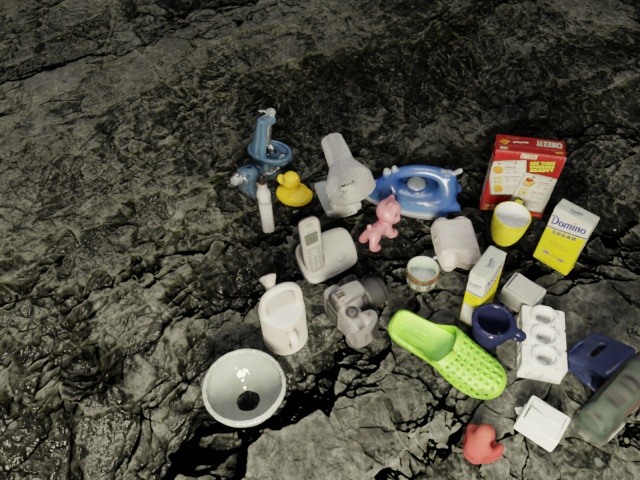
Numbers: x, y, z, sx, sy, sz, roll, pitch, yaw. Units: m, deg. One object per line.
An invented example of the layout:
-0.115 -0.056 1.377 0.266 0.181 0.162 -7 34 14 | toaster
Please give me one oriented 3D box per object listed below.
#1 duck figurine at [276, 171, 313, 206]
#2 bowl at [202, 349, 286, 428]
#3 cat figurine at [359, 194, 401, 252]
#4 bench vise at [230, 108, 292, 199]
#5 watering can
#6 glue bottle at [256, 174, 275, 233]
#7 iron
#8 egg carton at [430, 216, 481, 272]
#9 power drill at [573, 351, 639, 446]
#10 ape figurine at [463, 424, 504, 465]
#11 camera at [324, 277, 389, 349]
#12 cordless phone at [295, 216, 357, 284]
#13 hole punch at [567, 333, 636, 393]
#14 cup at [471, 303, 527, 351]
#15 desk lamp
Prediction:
-0.070 -0.144 1.530 0.104 0.086 0.077 20 53 17 | duck figurine
-0.150 0.310 1.160 0.167 0.075 0.167 -1 50 1 | bowl
0.156 -0.052 1.427 0.067 0.118 0.128 35 59 27 | cat figurine
-0.149 -0.225 1.513 0.121 0.220 0.207 15 52 14 | bench vise
-0.085 0.149 1.215 0.101 0.194 0.172 -38 59 -26 | watering can
-0.139 -0.100 1.438 0.037 0.173 0.078 -10 50 -7 | glue bottle
0.243 -0.144 1.487 0.258 0.141 0.118 6 50 7 | iron
0.330 0.007 1.406 0.107 0.069 0.150 -4 50 -2 | egg carton
0.560 0.293 1.070 0.230 0.208 0.075 -32 56 -23 | power drill
0.307 0.378 1.080 0.076 0.092 0.077 -24 54 -18 | ape figurine
0.094 0.142 1.278 0.137 0.101 0.142 -26 54 -19 | camera
0.012 0.005 1.339 0.148 0.185 0.094 -26 54 -19 | cordless phone
0.574 0.245 1.186 0.109 0.091 0.100 -31 56 -22 | hole punch
0.376 0.201 1.225 0.117 0.095 0.092 23 54 19 | cup
0.052 -0.151 1.450 0.118 0.214 0.203 -16 51 -11 | desk lamp
